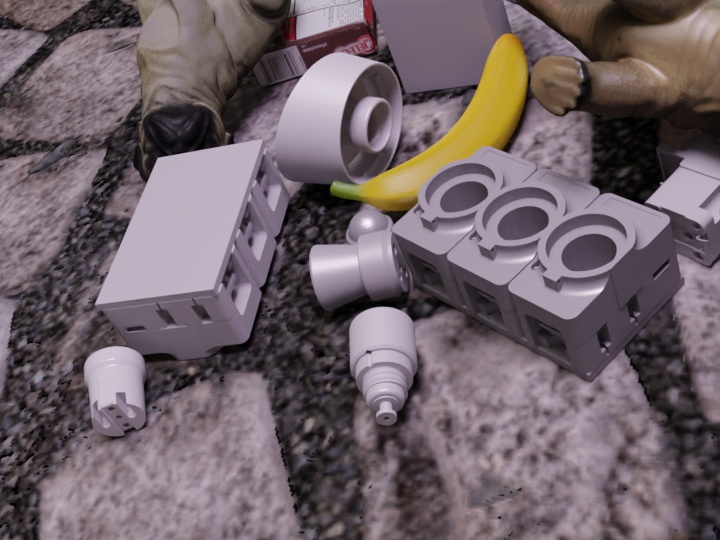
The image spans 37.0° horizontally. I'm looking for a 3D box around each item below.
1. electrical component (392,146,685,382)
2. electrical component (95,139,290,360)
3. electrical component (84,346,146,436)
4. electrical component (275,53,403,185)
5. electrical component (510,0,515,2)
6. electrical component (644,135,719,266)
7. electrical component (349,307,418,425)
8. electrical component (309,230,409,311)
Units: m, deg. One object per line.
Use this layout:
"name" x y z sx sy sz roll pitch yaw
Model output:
"electrical component" 0.103 -0.012 0.649 0.089 0.061 0.150 -42 43 -18
"electrical component" -0.112 -0.015 0.759 0.089 0.061 0.150 -7 44 20
"electrical component" -0.159 0.080 0.702 0.040 0.040 0.046 -22 47 5
"electrical component" -0.013 -0.108 0.784 0.064 0.099 0.099 14 54 29
"electrical component" 0.162 -0.256 0.888 0.077 0.047 0.066 -38 42 -15
"electrical component" 0.207 -0.040 0.642 0.064 0.042 0.081 -43 43 -17
"electrical component" 0.014 0.057 0.637 0.040 0.040 0.078 -15 42 12
"electrical component" 0.000 0.000 0.701 0.055 0.045 0.045 -12 42 14
